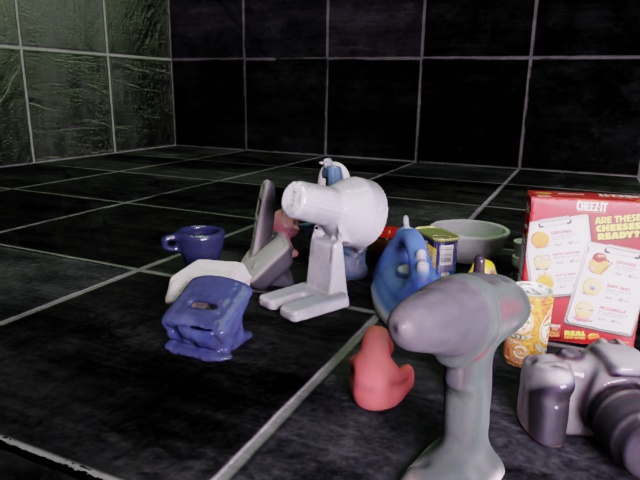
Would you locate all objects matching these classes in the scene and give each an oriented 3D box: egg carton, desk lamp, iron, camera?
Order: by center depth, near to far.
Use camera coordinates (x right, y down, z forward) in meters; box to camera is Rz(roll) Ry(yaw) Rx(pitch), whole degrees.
[{"bbox_3d":[0.287,0.165,0.572,0.143,0.101,0.137,1,15,2],"label":"camera"},{"bbox_3d":[0.148,0.054,0.902,0.118,0.141,0.258,1,15,-1],"label":"iron"},{"bbox_3d":[-0.178,0.079,0.927,0.107,0.069,0.150,4,15,11],"label":"egg carton"},{"bbox_3d":[0.009,0.003,0.943,0.204,0.213,0.117,-13,20,-41],"label":"desk lamp"}]

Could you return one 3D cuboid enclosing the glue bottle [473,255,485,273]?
[{"bbox_3d":[0.179,0.101,0.666,0.037,0.173,0.078,4,15,10],"label":"glue bottle"}]

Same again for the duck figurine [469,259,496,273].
[{"bbox_3d":[0.269,0.072,0.950,0.077,0.086,0.105,5,15,14],"label":"duck figurine"}]

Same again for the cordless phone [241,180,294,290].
[{"bbox_3d":[-0.098,-0.011,1.047,0.094,0.185,0.147,-4,16,-17],"label":"cordless phone"}]

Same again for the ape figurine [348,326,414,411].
[{"bbox_3d":[0.067,0.142,0.659,0.077,0.092,0.076,13,19,37],"label":"ape figurine"}]

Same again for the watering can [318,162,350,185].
[{"bbox_3d":[0.026,-0.078,1.288,0.100,0.194,0.173,8,17,25],"label":"watering can"}]

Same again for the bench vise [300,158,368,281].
[{"bbox_3d":[0.045,-0.042,1.105,0.122,0.220,0.206,-11,19,-38],"label":"bench vise"}]

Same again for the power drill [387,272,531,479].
[{"bbox_3d":[0.122,0.125,0.502,0.075,0.208,0.230,11,18,33],"label":"power drill"}]

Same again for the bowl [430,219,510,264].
[{"bbox_3d":[0.314,0.008,1.217,0.167,0.075,0.167,1,15,0],"label":"bowl"}]

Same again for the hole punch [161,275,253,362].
[{"bbox_3d":[-0.152,0.105,0.788,0.108,0.091,0.101,7,16,22],"label":"hole punch"}]

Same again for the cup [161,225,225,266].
[{"bbox_3d":[-0.234,0.028,1.066,0.118,0.095,0.091,-7,17,-28],"label":"cup"}]

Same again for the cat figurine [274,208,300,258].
[{"bbox_3d":[-0.086,-0.020,1.210,0.067,0.118,0.128,9,17,26],"label":"cat figurine"}]
